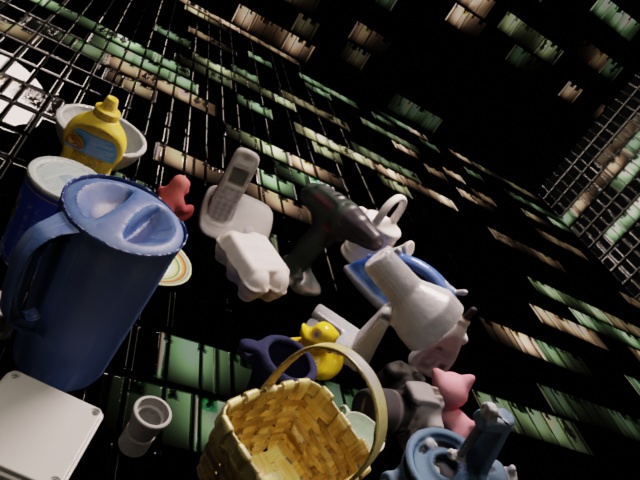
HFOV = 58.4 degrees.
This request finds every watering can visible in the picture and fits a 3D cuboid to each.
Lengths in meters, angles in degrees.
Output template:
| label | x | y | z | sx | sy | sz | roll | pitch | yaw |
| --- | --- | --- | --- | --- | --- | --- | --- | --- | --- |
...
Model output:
| label | x | y | z | sx | sy | sz | roll | pitch | yaw |
| --- | --- | --- | --- | --- | --- | --- | --- | --- | --- |
| watering can | 0.145 | -0.021 | 1.330 | 0.173 | 0.194 | 0.101 | 37 | 25 | 6 |

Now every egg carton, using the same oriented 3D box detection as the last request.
| label | x | y | z | sx | sy | sz | roll | pitch | yaw |
| --- | --- | --- | --- | --- | --- | --- | --- | --- | --- |
| egg carton | -0.122 | 0.046 | 1.036 | 0.108 | 0.069 | 0.150 | 4 | 38 | -47 |

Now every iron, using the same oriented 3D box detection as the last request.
| label | x | y | z | sx | sy | sz | roll | pitch | yaw |
| --- | --- | --- | --- | --- | --- | --- | --- | --- | --- |
| iron | 0.186 | 0.092 | 1.242 | 0.258 | 0.141 | 0.119 | 37 | 25 | 7 |

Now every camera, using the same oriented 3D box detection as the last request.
| label | x | y | z | sx | sy | sz | roll | pitch | yaw |
| --- | --- | --- | --- | --- | --- | --- | --- | --- | --- |
| camera | 0.120 | 0.257 | 0.919 | 0.137 | 0.100 | 0.143 | 17 | 30 | -32 |

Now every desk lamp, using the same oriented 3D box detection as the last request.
| label | x | y | z | sx | sy | sz | roll | pitch | yaw |
| --- | --- | --- | --- | --- | --- | --- | --- | --- | --- |
| desk lamp | 0.111 | 0.129 | 1.001 | 0.203 | 0.213 | 0.118 | 34 | 25 | 0 |

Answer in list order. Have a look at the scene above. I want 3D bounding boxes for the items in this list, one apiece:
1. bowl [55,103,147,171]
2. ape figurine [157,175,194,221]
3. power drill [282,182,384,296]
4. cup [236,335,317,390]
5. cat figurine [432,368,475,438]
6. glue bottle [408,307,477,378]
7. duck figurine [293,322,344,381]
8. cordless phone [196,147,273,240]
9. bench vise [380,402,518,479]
| label | x | y | z | sx | sy | sz | roll | pitch | yaw |
| --- | --- | --- | --- | --- | --- | --- | --- | --- | --- |
| bowl | -0.417 | -0.180 | 1.073 | 0.168 | 0.074 | 0.167 | 27 | 26 | -14 |
| ape figurine | -0.267 | -0.079 | 1.055 | 0.077 | 0.092 | 0.076 | 42 | 26 | 16 |
| power drill | 0.010 | 0.004 | 1.107 | 0.076 | 0.208 | 0.229 | 9 | 35 | -42 |
| cup | -0.076 | 0.191 | 0.805 | 0.118 | 0.095 | 0.091 | 27 | 26 | -15 |
| cat figurine | 0.232 | 0.285 | 0.985 | 0.067 | 0.117 | 0.127 | 1 | 41 | -49 |
| glue bottle | 0.246 | 0.192 | 1.100 | 0.078 | 0.173 | 0.037 | 28 | 26 | -12 |
| duck figurine | -0.001 | 0.174 | 0.937 | 0.105 | 0.086 | 0.077 | 29 | 25 | -12 |
| cordless phone | -0.141 | -0.077 | 1.095 | 0.148 | 0.185 | 0.094 | 19 | 29 | -29 |
| bench vise | 0.209 | 0.301 | 0.808 | 0.208 | 0.219 | 0.121 | 7 | 36 | -44 |
